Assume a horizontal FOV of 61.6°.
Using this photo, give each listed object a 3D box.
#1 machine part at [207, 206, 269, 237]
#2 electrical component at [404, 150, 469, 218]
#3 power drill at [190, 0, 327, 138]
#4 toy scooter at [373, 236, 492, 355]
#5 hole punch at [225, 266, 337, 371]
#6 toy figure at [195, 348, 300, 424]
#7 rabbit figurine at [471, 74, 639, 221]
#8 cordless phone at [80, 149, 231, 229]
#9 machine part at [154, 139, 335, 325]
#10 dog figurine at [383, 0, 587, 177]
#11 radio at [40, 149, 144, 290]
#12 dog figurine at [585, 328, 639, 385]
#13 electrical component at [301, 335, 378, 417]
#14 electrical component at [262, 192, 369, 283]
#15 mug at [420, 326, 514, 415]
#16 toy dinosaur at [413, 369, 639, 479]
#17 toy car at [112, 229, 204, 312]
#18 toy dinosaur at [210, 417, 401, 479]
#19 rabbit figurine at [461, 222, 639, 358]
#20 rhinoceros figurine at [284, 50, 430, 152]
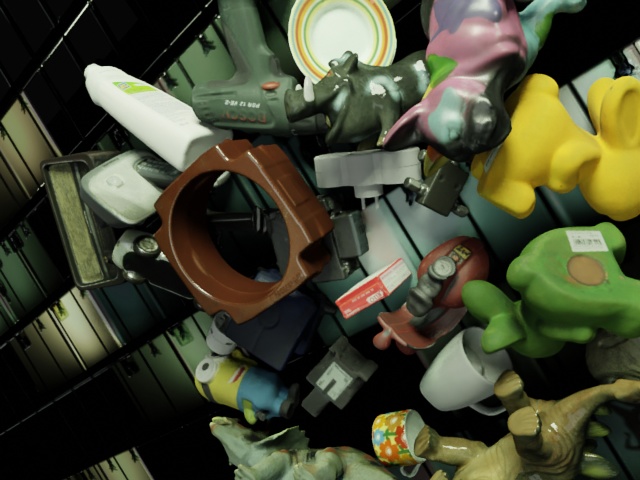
[{"bbox_3d":[-0.141,-0.029,0.793,0.139,0.084,0.039,3,73,15],"label":"machine part"},{"bbox_3d":[0.146,-0.064,0.638,0.094,0.021,0.063,26,96,-21],"label":"electrical component"},{"bbox_3d":[-0.061,-0.235,0.684,0.232,0.086,0.207,-1,112,19],"label":"power drill"},{"bbox_3d":[0.126,0.076,0.642,0.075,0.135,0.183,44,122,29],"label":"toy scooter"},{"bbox_3d":[-0.064,0.114,0.786,0.142,0.092,0.115,29,113,21],"label":"hole punch"},{"bbox_3d":[-0.120,0.237,0.856,0.180,0.082,0.089,16,110,20],"label":"toy figure"},{"bbox_3d":[0.263,-0.089,0.553,0.173,0.122,0.162,26,107,3],"label":"rabbit figurine"},{"bbox_3d":[-0.233,-0.071,0.781,0.184,0.146,0.088,5,121,23],"label":"cordless phone"},{"bbox_3d":[-0.098,-0.012,0.691,0.201,0.087,0.201,-36,89,27],"label":"machine part"},{"bbox_3d":[0.132,-0.175,0.526,0.219,0.108,0.192,-56,45,10],"label":"dog figurine"},{"bbox_3d":[-0.373,-0.035,0.905,0.131,0.073,0.229,-6,103,29],"label":"radio"},{"bbox_3d":[0.353,0.063,0.554,0.191,0.121,0.172,-25,59,48],"label":"dog figurine"},{"bbox_3d":[0.022,0.208,0.790,0.075,0.048,0.119,37,119,13],"label":"electrical component"},{"bbox_3d":[-0.002,-0.002,0.733,0.134,0.058,0.114,-11,102,30],"label":"electrical component"},{"bbox_3d":[0.188,0.178,0.684,0.109,0.081,0.107,41,130,0],"label":"mug"},{"bbox_3d":[0.217,0.298,0.652,0.198,0.105,0.471,29,126,-12],"label":"toy dinosaur"},{"bbox_3d":[-0.220,0.049,0.835,0.202,0.056,0.073,24,122,-12],"label":"toy car"},{"bbox_3d":[0.003,0.336,0.757,0.405,0.192,0.131,-5,92,32],"label":"toy dinosaur"},{"bbox_3d":[0.242,0.081,0.577,0.159,0.121,0.170,-8,142,-7],"label":"rabbit figurine"},{"bbox_3d":[0.056,-0.158,0.596,0.190,0.073,0.112,-16,101,-7],"label":"rhinoceros figurine"}]
